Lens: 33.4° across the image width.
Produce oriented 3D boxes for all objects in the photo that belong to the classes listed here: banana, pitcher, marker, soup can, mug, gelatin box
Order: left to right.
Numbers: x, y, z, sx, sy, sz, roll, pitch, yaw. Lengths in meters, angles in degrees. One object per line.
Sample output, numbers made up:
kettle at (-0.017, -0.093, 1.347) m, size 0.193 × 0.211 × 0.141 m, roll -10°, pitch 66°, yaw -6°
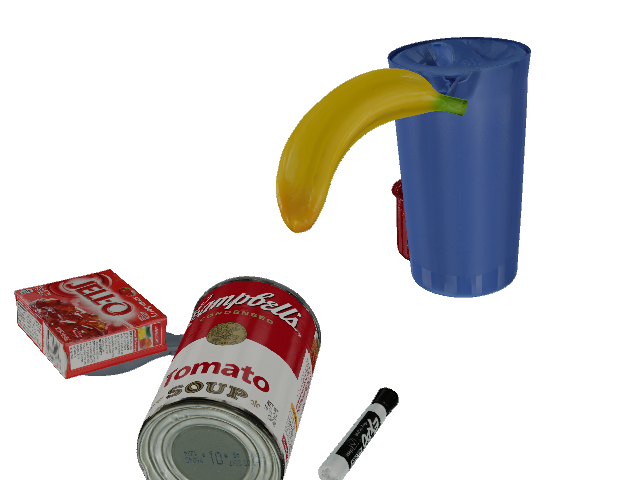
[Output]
gelatin box at (-0.155, 0.053, 0.718) m, size 0.073 × 0.030 × 0.089 m, roll -13°, pitch 28°, yaw -32°
soup can at (-0.041, 0.072, 0.504) m, size 0.068 × 0.068 × 0.102 m, roll 0°, pitch 29°, yaw 10°
banana at (0.022, -0.072, 0.713) m, size 0.070 × 0.037 × 0.197 m, roll 29°, pitch 47°, yaw 26°
marker at (0.032, 0.149, 0.829) m, size 0.020 × 0.020 × 0.121 m, roll 0°, pitch 23°, yaw 28°
mug at (0.137, -0.028, 1.249) m, size 0.093 × 0.081 × 0.117 m, roll 18°, pitch 33°, yaw 35°
pitcher at (0.142, -0.076, 1.055) m, size 0.149 × 0.243 × 0.145 m, roll -15°, pitch 25°, yaw -22°

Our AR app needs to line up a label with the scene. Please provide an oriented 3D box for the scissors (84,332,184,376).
scissors at (-0.132, 0.085, 0.971) m, size 0.201 × 0.016 × 0.096 m, roll -8°, pitch 34°, yaw -16°
